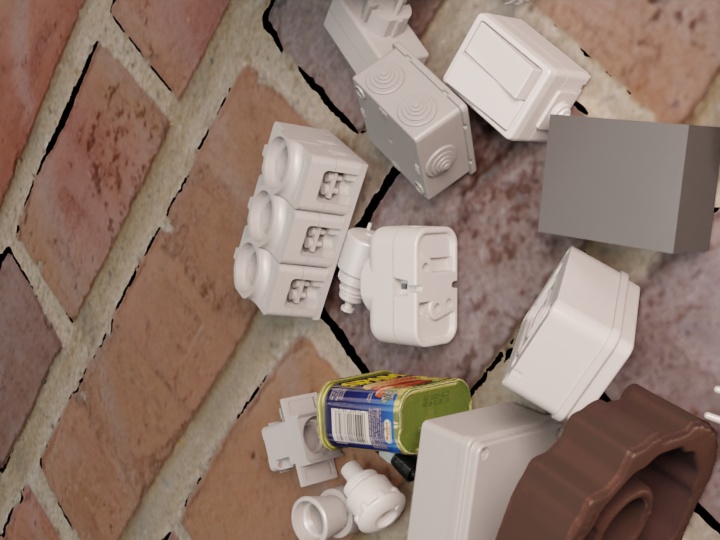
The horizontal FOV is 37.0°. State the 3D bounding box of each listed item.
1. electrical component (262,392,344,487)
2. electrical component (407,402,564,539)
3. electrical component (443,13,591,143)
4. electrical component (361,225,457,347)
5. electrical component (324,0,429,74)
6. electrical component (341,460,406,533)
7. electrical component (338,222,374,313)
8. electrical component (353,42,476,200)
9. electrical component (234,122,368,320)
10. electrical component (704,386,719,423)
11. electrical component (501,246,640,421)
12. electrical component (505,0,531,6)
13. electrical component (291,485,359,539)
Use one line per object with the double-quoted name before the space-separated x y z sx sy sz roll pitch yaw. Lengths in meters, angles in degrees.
"electrical component" -0.055 0.157 0.990 0.064 0.042 0.081 -24 76 45
"electrical component" 0.094 0.162 0.804 0.056 0.109 0.108 17 105 44
"electrical component" 0.116 -0.137 0.789 0.096 0.061 0.061 48 123 30
"electrical component" 0.040 0.012 0.878 0.059 0.054 0.095 4 96 43
"electrical component" 0.018 -0.201 0.872 0.083 0.047 0.075 59 146 23
"electrical component" 0.006 0.193 0.934 0.062 0.048 0.048 49 124 37
"electrical component" 0.000 0.000 0.925 0.040 0.040 0.078 34 116 36
"electrical component" 0.042 -0.114 0.838 0.048 0.099 0.099 -36 61 -9
"electrical component" -0.059 -0.044 0.945 0.089 0.062 0.150 47 125 53
"electrical component" 0.259 0.096 0.676 0.079 0.043 0.077 19 108 14
"electrical component" 0.147 0.043 0.736 0.057 0.113 0.078 30 118 3
"electrical component" 0.119 -0.234 0.792 0.081 0.042 0.063 -26 78 42
"electrical component" -0.027 0.218 0.958 0.045 0.055 0.045 4 96 42
